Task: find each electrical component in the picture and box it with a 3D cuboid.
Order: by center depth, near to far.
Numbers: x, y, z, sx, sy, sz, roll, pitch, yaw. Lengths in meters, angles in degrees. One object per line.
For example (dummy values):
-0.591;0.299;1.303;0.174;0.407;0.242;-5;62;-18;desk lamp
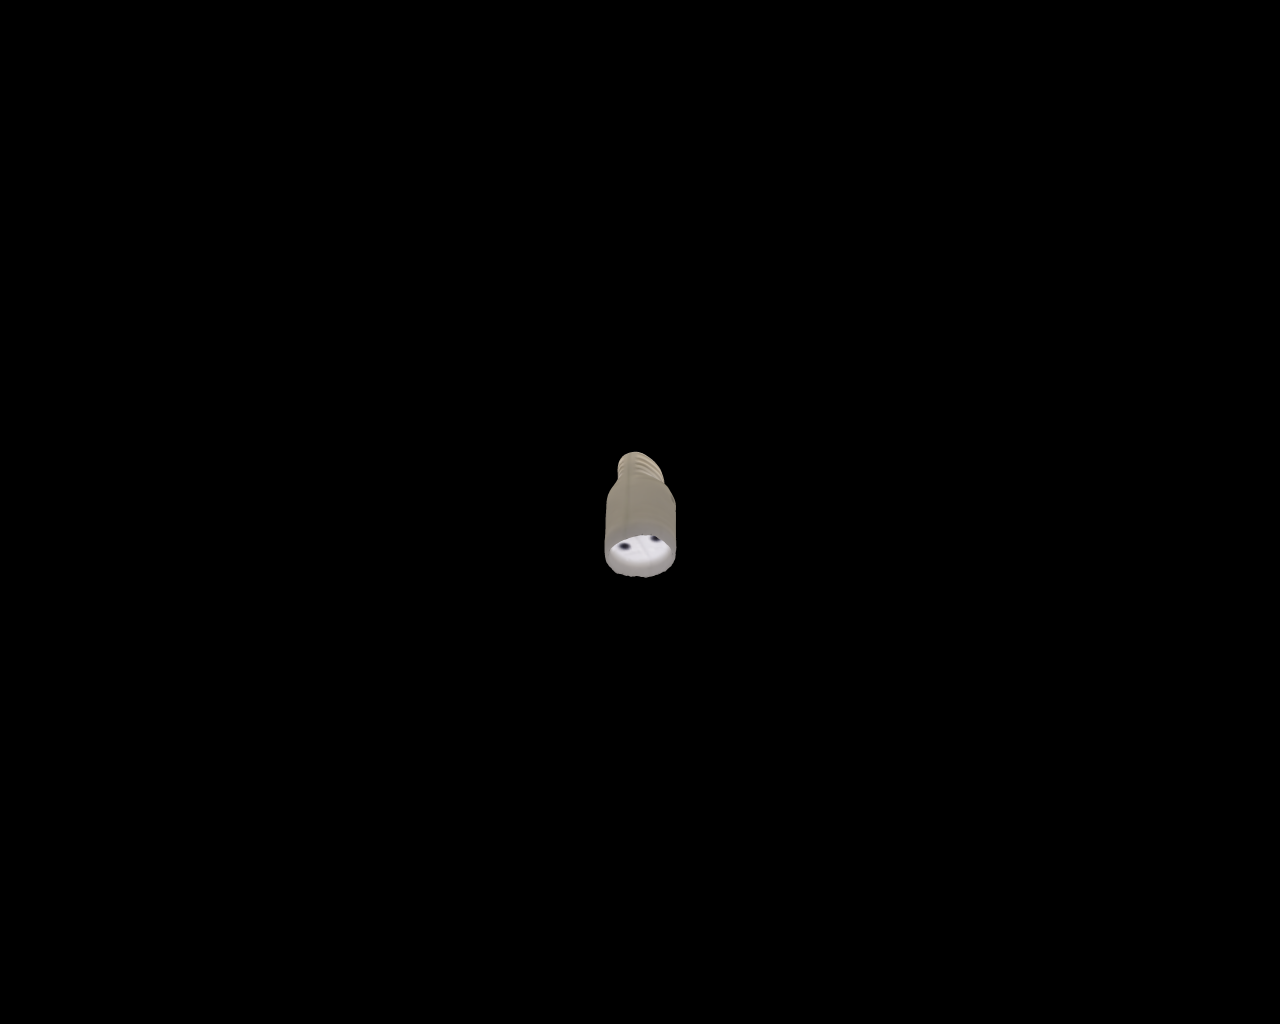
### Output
0.001;-0.003;0.650;0.043;0.081;0.043;0;-42;0;electrical component
